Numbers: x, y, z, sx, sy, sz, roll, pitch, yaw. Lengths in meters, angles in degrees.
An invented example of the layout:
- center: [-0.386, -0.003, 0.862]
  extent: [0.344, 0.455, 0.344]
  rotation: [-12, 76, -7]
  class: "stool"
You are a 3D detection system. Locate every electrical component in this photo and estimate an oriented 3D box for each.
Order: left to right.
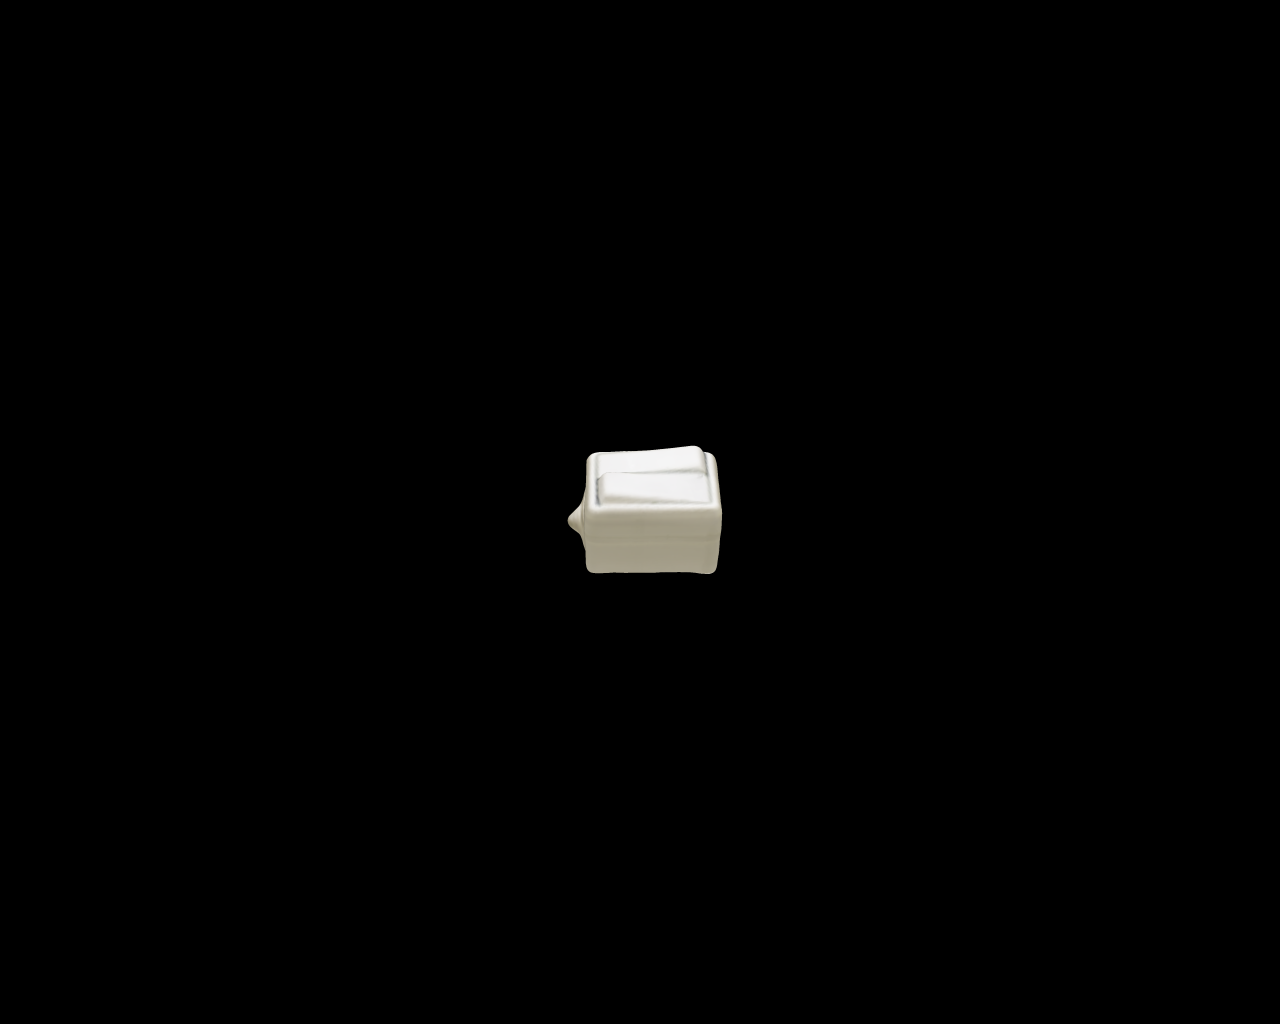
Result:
- center: [0.001, -0.003, 0.650]
  extent: [0.096, 0.061, 0.062]
  rotation: [0, 39, 0]
  class: "electrical component"
